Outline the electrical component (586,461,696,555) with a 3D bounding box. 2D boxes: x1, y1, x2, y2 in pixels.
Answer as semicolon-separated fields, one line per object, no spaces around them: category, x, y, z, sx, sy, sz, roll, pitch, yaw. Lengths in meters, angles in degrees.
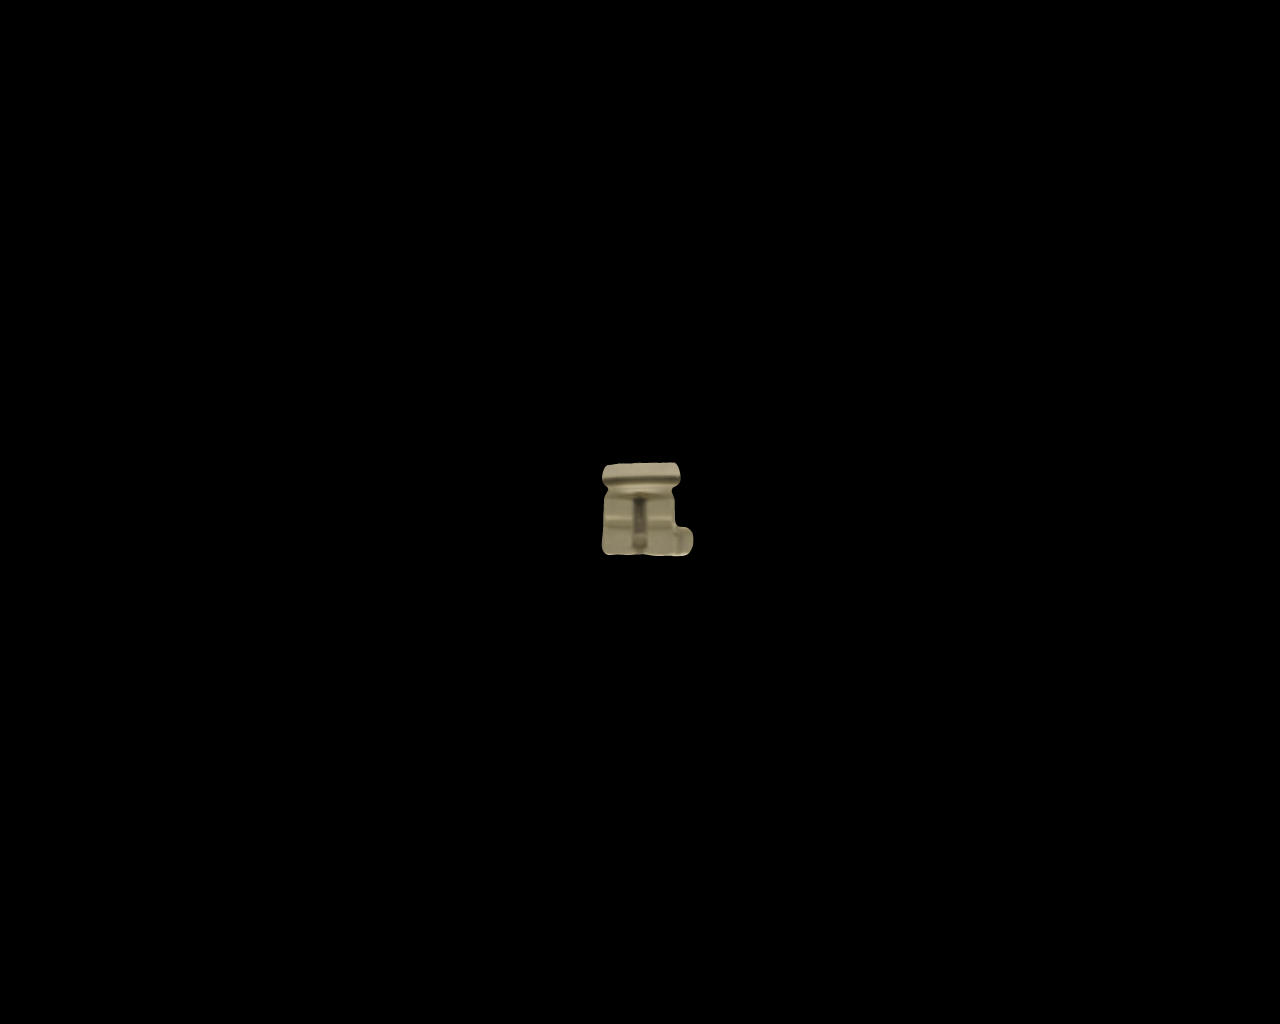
electrical component;0.001;-0.003;0.650;0.066;0.055;0.048;0;0;0
